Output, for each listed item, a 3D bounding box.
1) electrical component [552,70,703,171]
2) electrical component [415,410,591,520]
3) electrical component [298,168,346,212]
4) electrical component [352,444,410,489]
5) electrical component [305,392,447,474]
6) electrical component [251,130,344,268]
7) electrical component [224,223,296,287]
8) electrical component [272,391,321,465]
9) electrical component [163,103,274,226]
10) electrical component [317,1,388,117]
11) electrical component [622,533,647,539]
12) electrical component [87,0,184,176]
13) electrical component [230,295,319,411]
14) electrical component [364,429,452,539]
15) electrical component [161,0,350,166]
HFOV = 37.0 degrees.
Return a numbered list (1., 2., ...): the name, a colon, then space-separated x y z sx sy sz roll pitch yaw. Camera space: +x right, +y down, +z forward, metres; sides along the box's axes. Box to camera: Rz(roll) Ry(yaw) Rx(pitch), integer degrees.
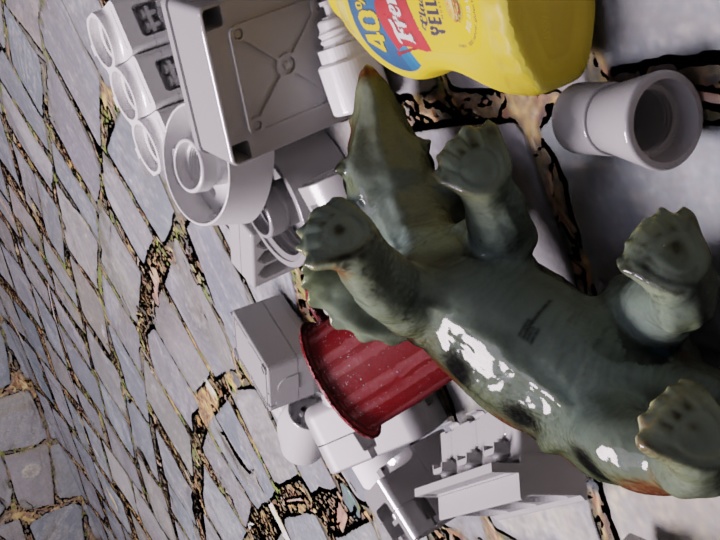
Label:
1. electrical component: 0.120 -0.070 0.499 0.065 0.044 0.044 19 129 63
2. electrical component: 0.093 0.123 0.692 0.121 0.079 0.063 136 135 -64
3. electrical component: -0.008 -0.047 0.751 0.055 0.055 0.047 -4 113 63
4. electrical component: 0.015 0.148 0.886 0.047 0.055 0.055 64 155 -7
5. electrical component: 0.009 0.107 0.816 0.095 0.054 0.059 -27 88 27
6. electrical component: -0.053 -0.054 0.821 0.108 0.060 0.108 44 148 37
7. electrical component: -0.093 -0.038 0.927 0.076 0.047 0.065 46 149 33
8. electrical component: -0.061 0.138 1.033 0.079 0.043 0.077 52 152 24
9. electrical component: -0.100 -0.081 0.789 0.099 0.064 0.099 18 114 47
10. electrical component: -0.008 -0.134 0.685 0.040 0.040 0.078 5 117 61
11. electrical component: 0.157 0.214 0.623 0.048 0.100 0.099 16 128 42
12. electrical component: -0.185 -0.167 0.969 0.089 0.062 0.150 -8 106 64
13. electrical component: -0.078 0.069 0.989 0.096 0.061 0.061 53 153 39
14. electrical component: 0.053 0.153 0.776 0.055 0.089 0.050 57 154 16
15. electrical component: -0.063 -0.139 0.705 0.056 0.109 0.108 29 138 47
